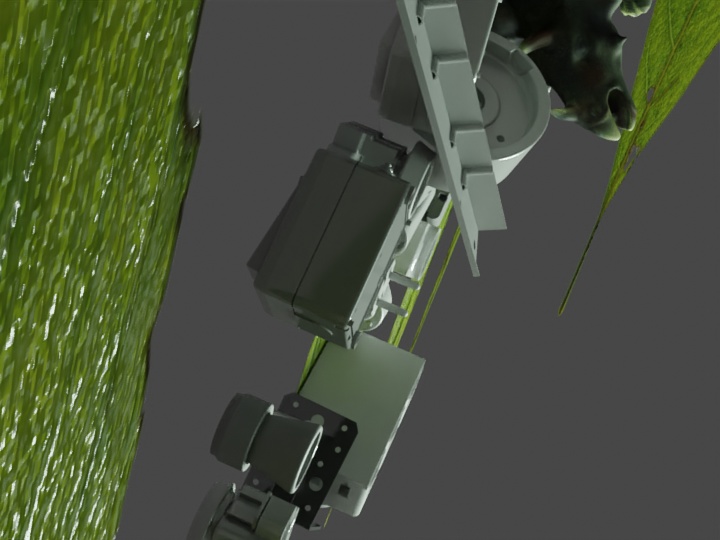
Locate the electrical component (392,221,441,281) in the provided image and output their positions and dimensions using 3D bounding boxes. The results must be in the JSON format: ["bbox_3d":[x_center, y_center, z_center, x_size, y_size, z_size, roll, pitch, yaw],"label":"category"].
[{"bbox_3d":[0.036,-0.024,0.958,0.089,0.056,0.050,0,113,-83],"label":"electrical component"}]

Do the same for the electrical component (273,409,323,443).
[{"bbox_3d":[-0.055,0.120,0.760,0.040,0.046,0.040,23,90,-83],"label":"electrical component"}]

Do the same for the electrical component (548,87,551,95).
[{"bbox_3d":[0.114,-0.171,0.944,0.062,0.096,0.061,-38,173,1],"label":"electrical component"}]

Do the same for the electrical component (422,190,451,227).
[{"bbox_3d":[0.068,-0.091,1.003,0.055,0.050,0.089,58,55,-82],"label":"electrical component"}]

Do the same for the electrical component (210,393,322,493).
[{"bbox_3d":[-0.056,0.103,0.648,0.045,0.055,0.045,23,90,-84],"label":"electrical component"}]

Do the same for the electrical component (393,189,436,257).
[{"bbox_3d":[0.034,-0.062,0.858,0.077,0.043,0.079,-60,170,-48],"label":"electrical component"}]

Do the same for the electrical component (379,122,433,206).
[{"bbox_3d":[0.048,-0.085,0.784,0.079,0.043,0.077,-18,154,-16],"label":"electrical component"}]

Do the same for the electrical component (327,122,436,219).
[{"bbox_3d":[0.012,-0.059,0.632,0.066,0.055,0.048,-41,153,-76],"label":"electrical component"}]

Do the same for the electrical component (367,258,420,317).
[{"bbox_3d":[-0.003,0.003,0.638,0.047,0.077,0.065,98,16,-67],"label":"electrical component"}]

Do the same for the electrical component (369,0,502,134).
[{"bbox_3d":[0.047,-0.138,0.654,0.061,0.061,0.096,103,4,-57],"label":"electrical component"}]

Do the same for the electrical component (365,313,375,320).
[{"bbox_3d":[0.000,0.000,0.820,0.044,0.044,0.065,102,8,-59],"label":"electrical component"}]

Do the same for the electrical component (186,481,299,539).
[{"bbox_3d":[-0.079,0.174,0.705,0.058,0.057,0.078,-59,170,-51],"label":"electrical component"}]

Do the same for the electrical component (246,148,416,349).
[{"bbox_3d":[-0.013,-0.017,0.556,0.061,0.061,0.096,87,27,-75],"label":"electrical component"}]

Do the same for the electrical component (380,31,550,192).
[{"bbox_3d":[0.065,-0.102,0.715,0.108,0.108,0.060,-63,179,-30],"label":"electrical component"}]

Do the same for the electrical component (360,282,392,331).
[{"bbox_3d":[0.010,0.025,0.983,0.078,0.040,0.040,-54,166,-63],"label":"electrical component"}]

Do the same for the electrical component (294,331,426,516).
[{"bbox_3d":[-0.012,0.133,0.959,0.061,0.089,0.150,106,9,-47],"label":"electrical component"}]
